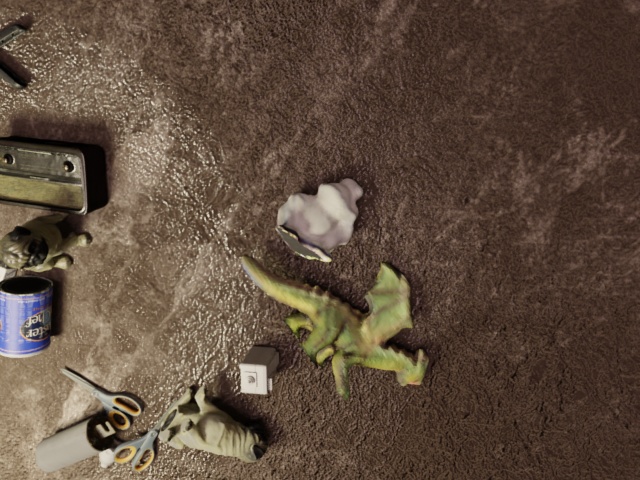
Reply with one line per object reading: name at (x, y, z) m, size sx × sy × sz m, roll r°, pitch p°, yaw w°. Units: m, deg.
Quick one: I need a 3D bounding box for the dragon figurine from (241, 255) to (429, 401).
dragon figurine at (0.059, 0.135, 0.980) m, size 0.243 × 0.122 × 0.408 m, roll -36°, pitch 96°, yaw -3°

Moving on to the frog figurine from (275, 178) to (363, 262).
frog figurine at (0.003, -0.048, 0.947) m, size 0.138 × 0.120 × 0.162 m, roll 29°, pitch 70°, yaw 10°
